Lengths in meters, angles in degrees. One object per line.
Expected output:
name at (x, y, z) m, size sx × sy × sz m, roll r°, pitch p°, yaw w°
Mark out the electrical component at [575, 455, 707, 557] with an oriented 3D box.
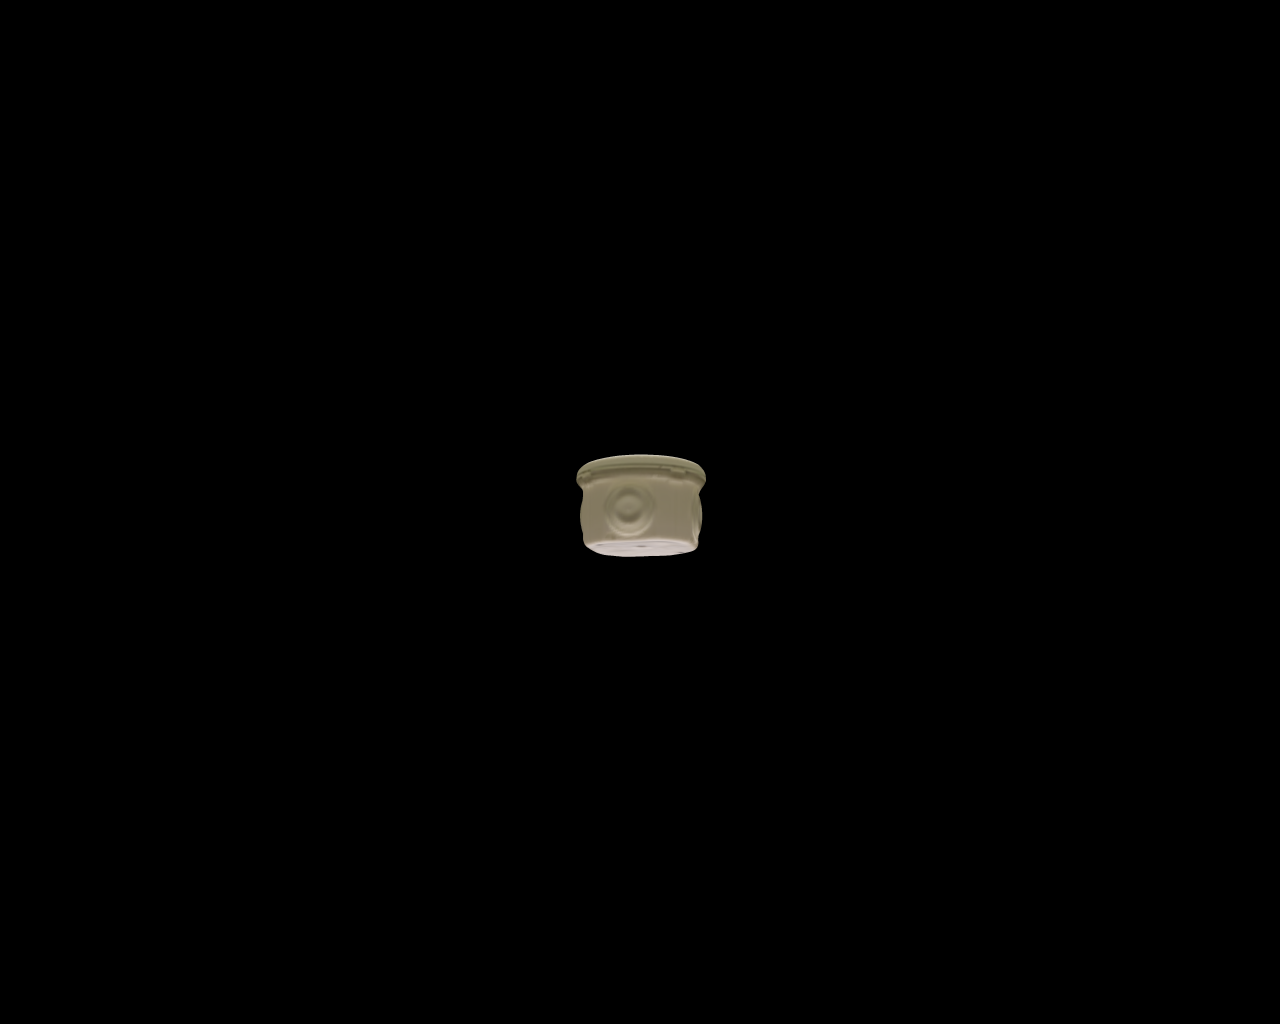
electrical component at (0.001, -0.003, 0.650) m, size 0.080 × 0.051 × 0.080 m, roll 0°, pitch -11°, yaw 0°
